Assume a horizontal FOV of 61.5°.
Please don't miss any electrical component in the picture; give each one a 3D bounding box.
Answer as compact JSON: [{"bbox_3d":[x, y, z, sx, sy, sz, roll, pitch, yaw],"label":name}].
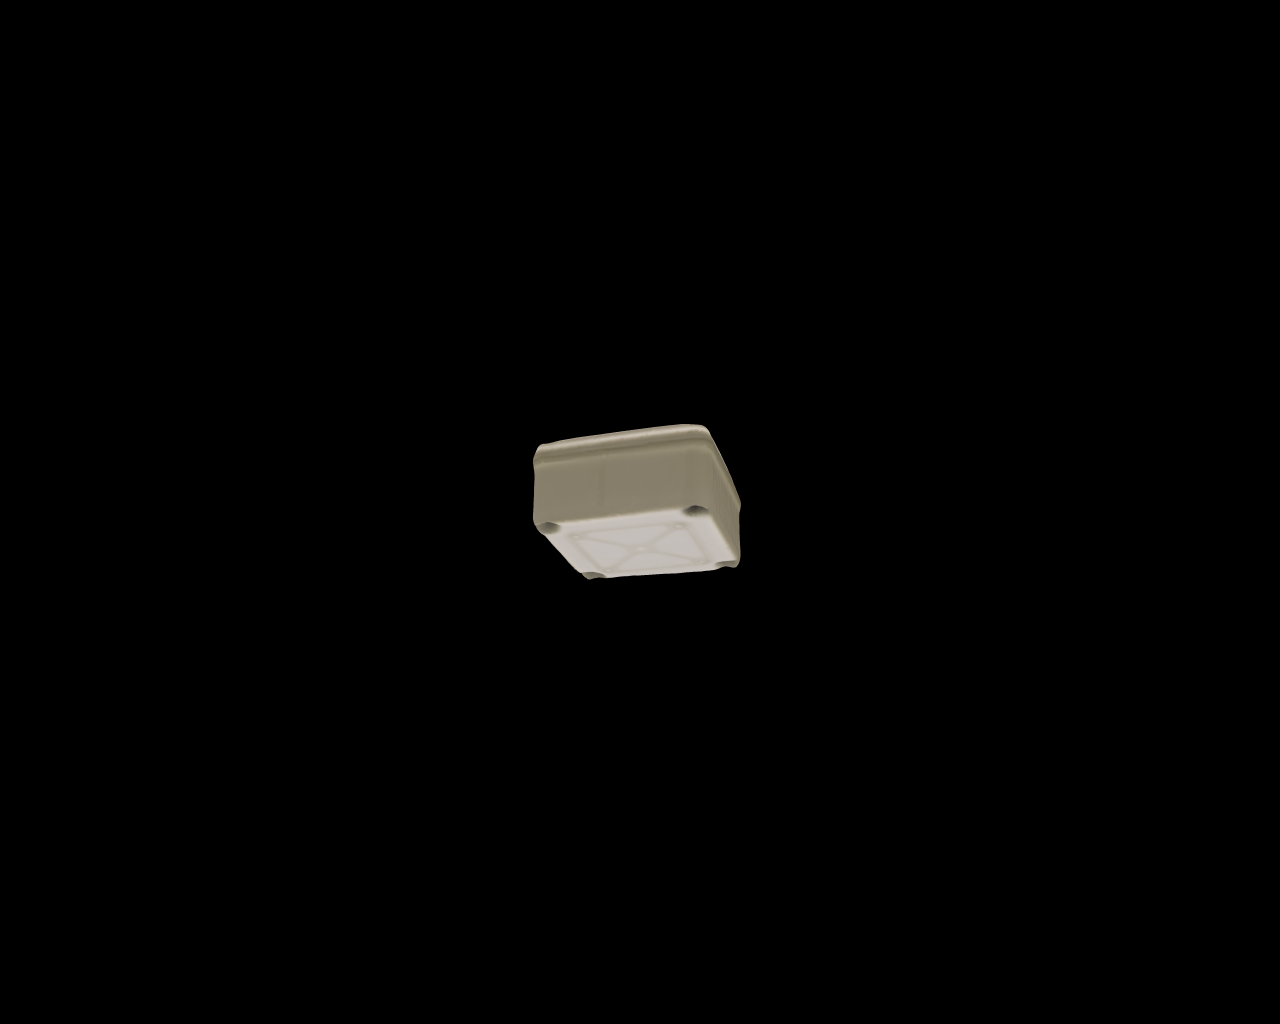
[{"bbox_3d":[0.001,-0.003,0.650,0.109,0.056,0.108,-6,-23,14],"label":"electrical component"}]
